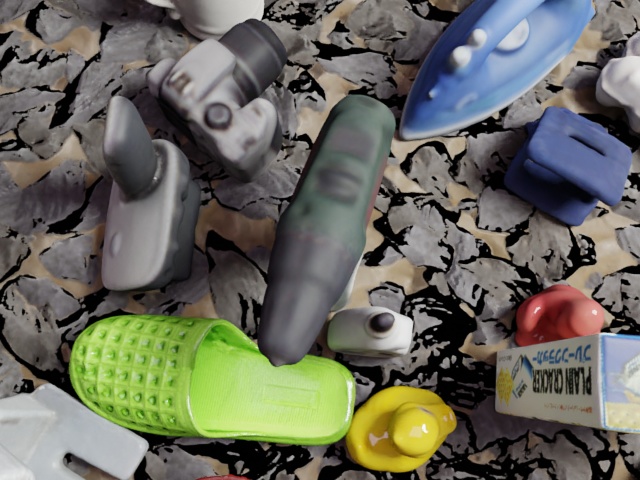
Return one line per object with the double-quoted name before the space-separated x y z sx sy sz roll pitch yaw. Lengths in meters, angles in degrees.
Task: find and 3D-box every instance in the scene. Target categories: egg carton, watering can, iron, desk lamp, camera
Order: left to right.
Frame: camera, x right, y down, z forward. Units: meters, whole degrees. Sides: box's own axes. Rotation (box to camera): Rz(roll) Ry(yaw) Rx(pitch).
"desk lamp" -0.267 0.159 0.447 0.203 0.213 0.118 27 77 5
"watering can" -0.108 -0.301 0.576 0.101 0.194 0.173 35 78 7
"camera" -0.087 -0.158 0.589 0.143 0.101 0.137 41 78 8
"iron" 0.185 -0.212 0.591 0.258 0.141 0.118 -43 81 -11
"egg carton" 0.382 -0.158 0.622 0.150 0.069 0.107 42 78 8

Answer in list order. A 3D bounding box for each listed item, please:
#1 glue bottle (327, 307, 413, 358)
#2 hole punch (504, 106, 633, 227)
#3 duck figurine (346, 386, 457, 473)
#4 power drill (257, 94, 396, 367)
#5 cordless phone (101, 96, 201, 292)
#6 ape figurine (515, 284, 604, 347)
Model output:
"glue bottle" 0.048 0.079 0.498 0.078 0.173 0.037 7 76 0
"hole punch" 0.259 -0.085 0.588 0.108 0.091 0.101 32 77 6
"duck figurine" 0.076 0.174 0.521 0.104 0.086 0.077 -17 77 -6
"power drill" 0.005 0.002 0.498 0.075 0.208 0.230 17 76 3
"cordless phone" -0.170 -0.034 0.512 0.094 0.185 0.147 0 76 -2
"ape figurine" 0.236 0.076 0.547 0.077 0.092 0.076 38 78 7
